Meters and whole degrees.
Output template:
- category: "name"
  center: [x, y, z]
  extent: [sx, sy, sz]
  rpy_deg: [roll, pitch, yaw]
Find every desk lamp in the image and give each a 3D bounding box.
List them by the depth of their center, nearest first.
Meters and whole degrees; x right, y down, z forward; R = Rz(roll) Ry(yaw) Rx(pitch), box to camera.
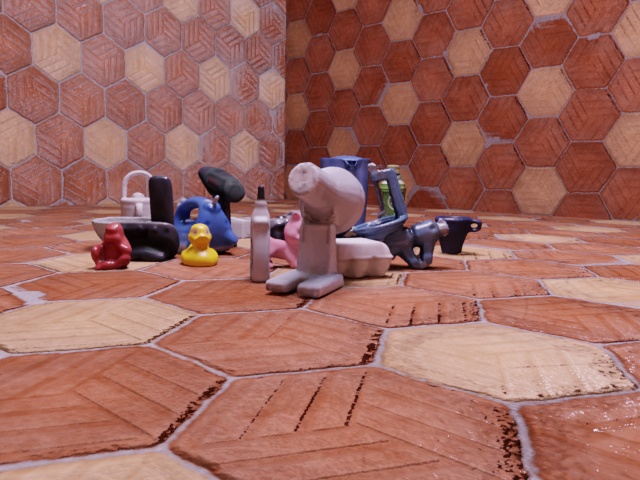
- category: "desk lamp"
  center: [-0.003, -0.025, 0.987]
  extent: [0.117, 0.213, 0.204]
  rpy_deg: [4, 7, 20]

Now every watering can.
- category: "watering can"
  center: [-0.504, -0.096, 1.588]
  extent: [0.101, 0.194, 0.172]
  rpy_deg: [-5, 9, -41]

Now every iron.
- category: "iron"
  center: [-0.309, -0.043, 1.402]
  extent: [0.119, 0.141, 0.257]
  rpy_deg: [-5, 9, -42]

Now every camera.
- category: "camera"
  center: [-0.057, -0.022, 1.435]
  extent: [0.143, 0.101, 0.136]
  rpy_deg: [-3, 8, -31]

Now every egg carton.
- category: "egg carton"
  center: [0.059, 0.035, 1.108]
  extent: [0.151, 0.069, 0.107]
  rpy_deg: [-2, 8, -26]

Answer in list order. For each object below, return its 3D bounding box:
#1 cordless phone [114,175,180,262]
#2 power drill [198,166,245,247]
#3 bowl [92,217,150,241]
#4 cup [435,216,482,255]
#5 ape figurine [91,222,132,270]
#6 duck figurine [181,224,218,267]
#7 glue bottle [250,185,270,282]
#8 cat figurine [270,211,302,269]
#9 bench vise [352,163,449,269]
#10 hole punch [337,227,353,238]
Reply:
- category: "cordless phone"
  center: [-0.385, -0.050, 1.256]
  extent: [0.147, 0.185, 0.094]
  rpy_deg: [0, 7, -5]
- category: "power drill"
  center: [-0.269, -0.089, 1.511]
  extent: [0.076, 0.208, 0.228]
  rpy_deg: [-4, 8, -34]
- category: "bowl"
  center: [-0.476, -0.015, 1.421]
  extent: [0.167, 0.075, 0.167]
  rpy_deg: [1, 7, 0]
- category: "cup"
  center: [0.346, -0.011, 1.438]
  extent: [0.117, 0.095, 0.092]
  rpy_deg: [4, 7, 25]
- category: "ape figurine"
  center: [-0.410, 0.011, 1.138]
  extent: [0.077, 0.092, 0.076]
  rpy_deg: [3, 7, 16]
- category: "duck figurine"
  center: [-0.256, 0.008, 1.214]
  extent: [0.078, 0.086, 0.104]
  rpy_deg: [-2, 7, -22]
- category: "glue bottle"
  center: [-0.108, -0.014, 1.046]
  extent: [0.037, 0.173, 0.078]
  rpy_deg: [0, 7, -11]
- category: "cat figurine"
  center: [-0.066, -0.002, 1.193]
  extent: [0.128, 0.118, 0.067]
  rpy_deg: [0, 7, -11]
- category: "bench vise"
  center: [0.162, -0.052, 1.218]
  extent: [0.208, 0.220, 0.121]
  rpy_deg: [-1, 7, -19]
- category: "hole punch"
  center: [0.012, 0.005, 1.265]
  extent: [0.100, 0.091, 0.109]
  rpy_deg: [5, 8, 28]
